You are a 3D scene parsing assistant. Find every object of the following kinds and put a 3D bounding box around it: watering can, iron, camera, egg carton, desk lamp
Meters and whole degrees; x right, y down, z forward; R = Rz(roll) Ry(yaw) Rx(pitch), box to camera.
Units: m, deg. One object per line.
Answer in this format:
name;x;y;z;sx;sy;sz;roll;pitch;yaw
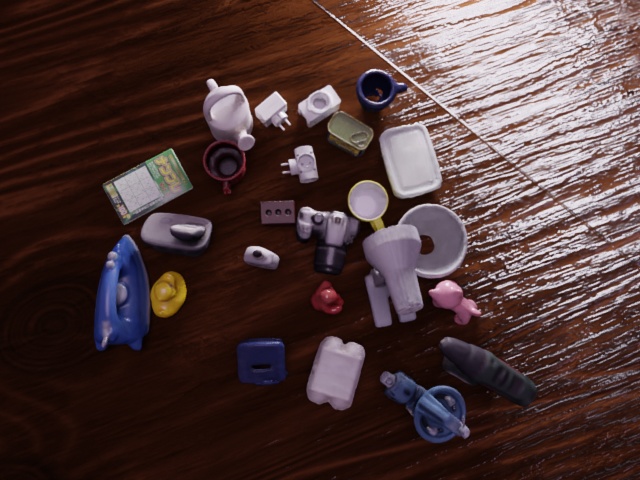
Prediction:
watering can;-0.198;-0.277;1.252;0.173;0.194;0.101;38;83;2
iron;-0.436;0.109;1.224;0.118;0.141;0.258;-1;84;-2
camera;0.012;0.005;1.277;0.143;0.100;0.137;10;83;-1
egg carton;0.034;0.293;1.261;0.107;0.069;0.150;16;83;-1
desk lamp;0.161;0.081;1.219;0.118;0.213;0.203;-12;84;-4

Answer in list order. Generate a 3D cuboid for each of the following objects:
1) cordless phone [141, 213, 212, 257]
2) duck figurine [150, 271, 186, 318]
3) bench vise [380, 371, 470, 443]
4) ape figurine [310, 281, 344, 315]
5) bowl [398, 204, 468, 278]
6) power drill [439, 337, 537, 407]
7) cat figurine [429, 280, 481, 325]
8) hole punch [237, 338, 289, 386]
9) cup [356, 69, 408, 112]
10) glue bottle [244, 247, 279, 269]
cordless phone;-0.314;-0.021;1.222;0.147;0.185;0.094;5;83;-2
duck figurine;-0.338;0.119;1.255;0.077;0.086;0.105;15;83;-1
bench vise;0.218;0.355;1.187;0.207;0.219;0.121;16;83;-1
ape figurine;0.017;0.128;1.268;0.076;0.092;0.078;-5;84;-3
bowl;0.245;0.006;1.301;0.167;0.074;0.167;0;84;-3
power drill;0.331;0.269;1.208;0.229;0.208;0.076;29;83;1
cat figurine;0.299;0.134;1.267;0.128;0.117;0.067;34;83;2
hole punch;-0.124;0.266;1.246;0.108;0.091;0.101;-3;84;-3
cup;0.138;-0.336;1.324;0.118;0.095;0.092;-7;84;-3
glue bottle;-0.128;0.036;1.230;0.078;0.173;0.037;14;83;-1
